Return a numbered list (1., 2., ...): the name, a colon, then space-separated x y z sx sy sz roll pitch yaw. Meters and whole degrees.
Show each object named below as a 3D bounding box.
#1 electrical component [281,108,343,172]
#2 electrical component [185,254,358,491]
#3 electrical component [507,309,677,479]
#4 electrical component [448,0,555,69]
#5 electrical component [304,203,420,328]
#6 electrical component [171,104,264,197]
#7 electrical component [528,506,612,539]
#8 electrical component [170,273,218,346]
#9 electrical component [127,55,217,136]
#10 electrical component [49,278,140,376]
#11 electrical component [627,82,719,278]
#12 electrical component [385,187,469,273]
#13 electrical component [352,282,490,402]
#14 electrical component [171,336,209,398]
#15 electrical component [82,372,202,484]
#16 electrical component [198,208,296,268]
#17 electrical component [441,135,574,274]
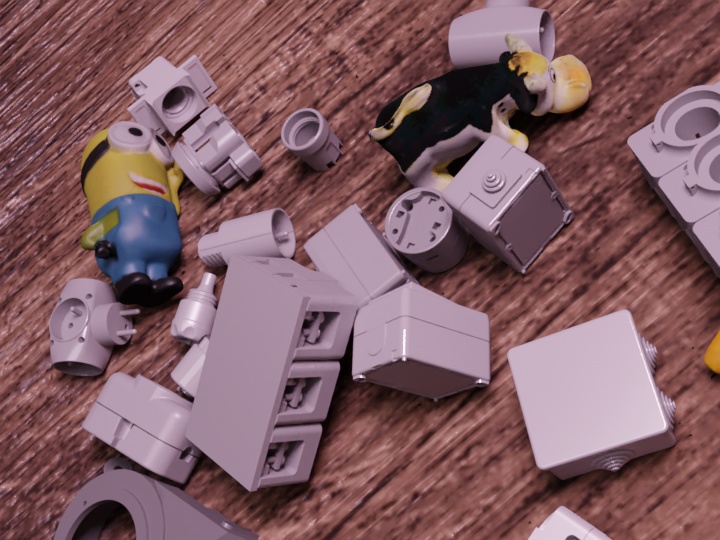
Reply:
1. electrical component: -0.039 -0.109 0.916 0.040 0.046 0.040 -11 63 22
2. electrical component: -0.064 0.074 0.798 0.089 0.062 0.150 28 108 43
3. electrical component: 0.157 0.086 0.725 0.100 0.048 0.099 -21 60 17
4. electrical component: 0.119 -0.202 0.880 0.077 0.043 0.079 1 68 28
5. electrical component: 0.000 0.000 0.836 0.061 0.062 0.096 -39 56 6
6. electrical component: -0.129 -0.102 0.952 0.057 0.058 0.078 -39 56 2
7. electrical component: 0.138 0.184 0.665 0.056 0.089 0.050 31 84 34
8. electrical component: -0.136 0.032 0.908 0.035 0.035 0.061 5 67 29
9. electrical component: -0.181 -0.166 1.010 0.081 0.042 0.064 -40 47 -9
10. electrical component: -0.227 0.048 0.940 0.079 0.044 0.077 -7 65 24
11. electrical component: 0.253 -0.055 0.711 0.089 0.061 0.150 -32 42 11
12. electrical component: 0.053 -0.029 0.831 0.055 0.047 0.055 -11 64 22
13. electrical component: 0.049 0.053 0.772 0.062 0.096 0.061 -27 53 48
14. electrical component: -0.120 0.073 0.877 0.040 0.040 0.078 36 87 34
15. electrical component: -0.169 0.124 0.871 0.095 0.054 0.059 22 79 33
16. electrical component: -0.100 -0.022 0.909 0.081 0.043 0.043 -13 62 22
17. electrical component: 0.104 -0.052 0.786 0.061 0.096 0.061 -49 55 -1
